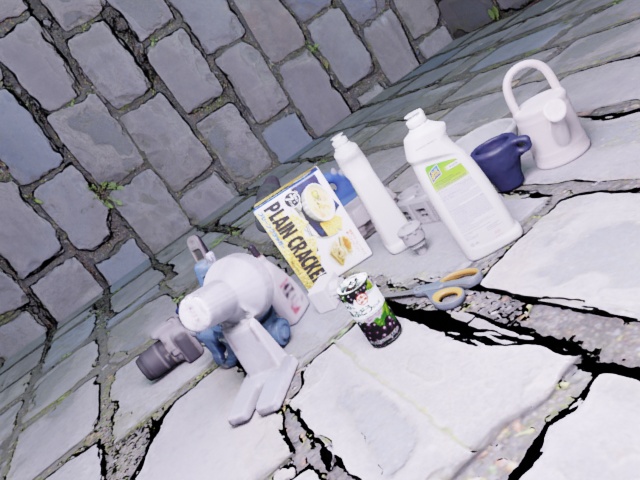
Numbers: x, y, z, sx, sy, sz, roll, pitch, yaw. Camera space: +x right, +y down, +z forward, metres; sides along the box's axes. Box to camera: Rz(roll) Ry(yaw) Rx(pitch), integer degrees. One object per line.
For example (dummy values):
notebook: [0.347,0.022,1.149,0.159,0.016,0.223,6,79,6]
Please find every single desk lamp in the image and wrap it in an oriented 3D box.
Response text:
desk lamp: [-0.129,0.145,0.925,0.117,0.214,0.203,-27,17,22]

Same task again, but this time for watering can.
watering can: [0.405,-0.234,1.033,0.101,0.194,0.172,-36,16,-8]

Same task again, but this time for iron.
iron: [0.018,-0.125,1.578,0.258,0.141,0.118,-28,17,20]

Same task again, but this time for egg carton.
egg carton: [0.110,-0.067,1.356,0.150,0.069,0.107,-38,16,-16]

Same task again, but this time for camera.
camera: [-0.349,0.240,1.290,0.137,0.101,0.143,-38,16,-14]

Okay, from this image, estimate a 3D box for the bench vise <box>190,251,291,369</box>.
bench vise: [-0.186,0.135,1.059,0.207,0.220,0.121,-28,17,18]

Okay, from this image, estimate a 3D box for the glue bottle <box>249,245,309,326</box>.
glue bottle: [-0.088,0.080,1.113,0.037,0.173,0.078,-24,18,30]

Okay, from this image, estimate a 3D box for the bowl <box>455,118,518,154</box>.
bowl: [0.352,-0.186,1.219,0.167,0.075,0.167,-31,16,10]

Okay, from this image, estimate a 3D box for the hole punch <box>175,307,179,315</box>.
hole punch: [-0.295,0.167,1.423,0.108,0.091,0.101,-34,16,0]

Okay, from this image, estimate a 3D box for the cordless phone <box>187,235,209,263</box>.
cordless phone: [-0.273,0.059,1.526,0.147,0.185,0.094,-22,20,36]

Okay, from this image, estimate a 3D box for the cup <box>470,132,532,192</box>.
cup: [0.348,-0.142,1.056,0.117,0.095,0.092,-16,23,47]

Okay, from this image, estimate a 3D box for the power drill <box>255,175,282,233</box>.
power drill: [-0.092,-0.046,1.436,0.075,0.209,0.229,-29,16,15]
